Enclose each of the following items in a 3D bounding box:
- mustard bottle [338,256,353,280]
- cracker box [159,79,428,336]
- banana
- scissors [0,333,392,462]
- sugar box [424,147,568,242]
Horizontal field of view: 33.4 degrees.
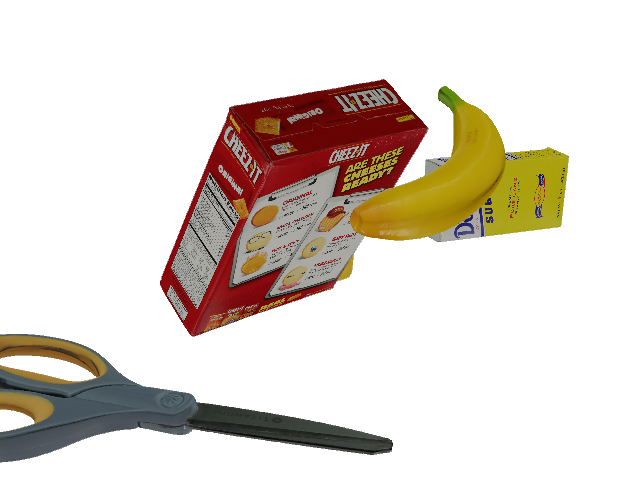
[{"bbox_3d":[-0.007,-0.050,1.185,0.096,0.192,0.058,-1,18,-16],"label":"mustard bottle"},{"bbox_3d":[-0.028,-0.028,0.890,0.163,0.072,0.214,-17,-32,-38],"label":"cracker box"},{"bbox_3d":[0.082,-0.043,0.709,0.070,0.037,0.197,19,35,14],"label":"banana"},{"bbox_3d":[-0.080,0.080,0.453,0.202,0.016,0.096,14,28,25],"label":"scissors"},{"bbox_3d":[0.206,-0.054,1.256,0.176,0.093,0.048,-9,21,-26],"label":"sugar box"}]
